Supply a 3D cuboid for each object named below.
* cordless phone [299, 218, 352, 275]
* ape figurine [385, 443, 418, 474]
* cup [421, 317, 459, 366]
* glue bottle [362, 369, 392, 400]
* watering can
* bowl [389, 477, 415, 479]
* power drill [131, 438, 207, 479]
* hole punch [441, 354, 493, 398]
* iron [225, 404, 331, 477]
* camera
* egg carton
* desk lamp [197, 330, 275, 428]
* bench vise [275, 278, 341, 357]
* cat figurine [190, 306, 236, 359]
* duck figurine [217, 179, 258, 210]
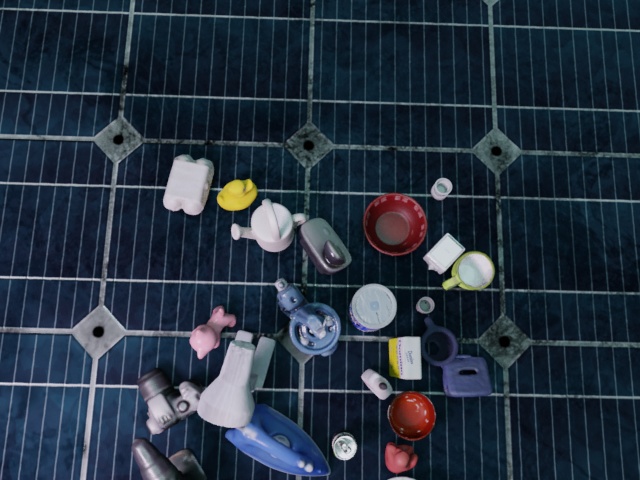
[{"bbox_3d":[0.013,0.005,1.367,0.094,0.185,0.147,-36,81,-8],"label":"cordless phone"},{"bbox_3d":[0.185,0.500,1.313,0.078,0.092,0.076,44,80,8],"label":"ape figurine"},{"bbox_3d":[0.270,0.243,1.369,0.092,0.095,0.118,-21,79,-5],"label":"cup"},{"bbox_3d":[0.135,0.331,1.306,0.078,0.173,0.037,44,81,8],"label":"glue bottle"},{"bbox_3d":[-0.120,-0.034,1.367,0.173,0.194,0.101,-36,81,-8],"label":"watering can"},{"bbox_3d":[0.183,0.618,1.297,0.167,0.075,0.167,0,78,-1],"label":"bowl"},{"bbox_3d":[-0.315,0.519,1.237,0.076,0.208,0.229,-34,81,-8],"label":"power drill"},{"bbox_3d":[0.344,0.322,1.356,0.108,0.091,0.101,-2,78,-2],"label":"hole punch"},{"bbox_3d":[-0.085,0.468,1.288,0.258,0.141,0.119,29,79,5],"label":"iron"},{"bbox_3d":[-0.353,0.359,1.325,0.143,0.101,0.137,-32,80,-8],"label":"camera"},{"bbox_3d":[-0.330,-0.140,1.448,0.107,0.069,0.150,11,78,1],"label":"egg carton"},{"bbox_3d":[-0.184,0.305,1.283,0.118,0.213,0.203,15,78,2],"label":"desk lamp"},{"bbox_3d":[-0.041,0.181,1.310,0.207,0.220,0.121,34,79,6],"label":"bench vise"},{"bbox_3d":[-0.259,0.214,1.349,0.067,0.118,0.128,32,79,6],"label":"cat figurine"},{"bbox_3d":[-0.210,-0.121,1.439,0.104,0.086,0.077,-24,79,-6],"label":"duck figurine"}]
